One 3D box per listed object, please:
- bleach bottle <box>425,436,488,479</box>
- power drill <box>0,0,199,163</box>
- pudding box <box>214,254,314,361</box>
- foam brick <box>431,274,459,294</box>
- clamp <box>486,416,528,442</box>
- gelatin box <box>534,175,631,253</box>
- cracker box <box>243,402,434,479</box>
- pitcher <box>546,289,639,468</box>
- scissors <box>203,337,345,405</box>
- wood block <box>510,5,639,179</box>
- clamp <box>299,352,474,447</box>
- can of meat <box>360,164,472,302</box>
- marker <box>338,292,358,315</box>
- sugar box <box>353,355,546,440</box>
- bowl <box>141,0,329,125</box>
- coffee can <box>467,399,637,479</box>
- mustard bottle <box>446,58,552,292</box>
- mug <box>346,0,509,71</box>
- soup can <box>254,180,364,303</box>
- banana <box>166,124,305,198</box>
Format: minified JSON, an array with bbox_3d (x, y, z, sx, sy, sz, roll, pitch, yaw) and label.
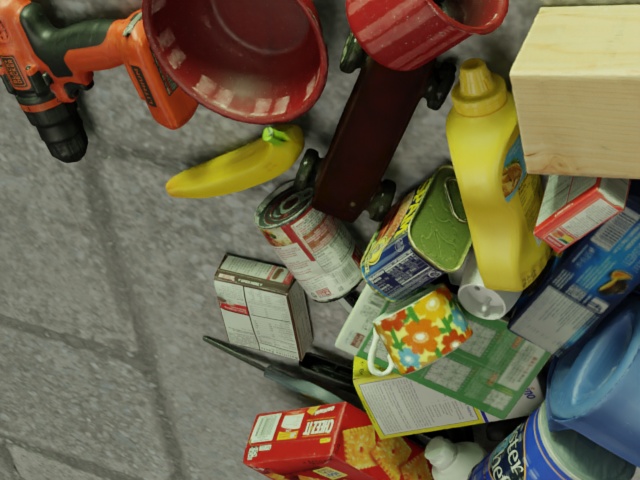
[{"bbox_3d":[0.214,0.284,1.144,0.250,0.068,0.103,39,137,-23],"label":"bleach bottle"},{"bbox_3d":[-0.205,-0.143,0.971,0.188,0.057,0.184,5,135,27],"label":"power drill"},{"bbox_3d":[-0.059,0.073,1.130,0.090,0.039,0.113,11,139,20],"label":"pudding box"},{"bbox_3d":[0.097,0.056,1.008,0.078,0.051,0.053,45,137,-19],"label":"foam brick"},{"bbox_3d":[0.260,0.200,1.074,0.120,0.039,0.172,37,140,-11],"label":"clamp"},{"bbox_3d":[0.204,-0.043,0.810,0.030,0.089,0.073,34,140,-12],"label":"gelatin box"},{"bbox_3d":[0.044,0.264,1.204,0.213,0.072,0.164,35,148,-28],"label":"cracker box"},{"bbox_3d":[0.332,0.150,0.921,0.242,0.145,0.149,33,159,-10],"label":"pitcher"},{"bbox_3d":[-0.045,0.153,1.201,0.202,0.016,0.096,28,167,1],"label":"scissors"},{"bbox_3d":[0.246,-0.101,0.724,0.206,0.090,0.091,5,135,28],"label":"wood block"},{"bbox_3d":[0.098,0.162,1.132,0.210,0.036,0.165,40,138,-14],"label":"clamp"},{"bbox_3d":[0.087,-0.004,0.913,0.057,0.102,0.084,38,142,-11],"label":"can of meat"},{"bbox_3d":[0.012,0.042,1.069,0.020,0.020,0.121,-21,120,43],"label":"marker"},{"bbox_3d":[0.129,0.141,1.052,0.176,0.048,0.093,-14,127,16],"label":"sugar box"},{"bbox_3d":[-0.059,-0.172,0.855,0.162,0.055,0.162,17,139,15],"label":"bowl"},{"bbox_3d":[0.217,0.221,1.016,0.103,0.102,0.140,31,133,-2],"label":"coffee can"},{"bbox_3d":[0.137,-0.057,0.829,0.058,0.096,0.191,4,135,28],"label":"mustard bottle"},{"bbox_3d":[0.067,-0.182,0.754,0.082,0.093,0.117,-26,86,50],"label":"mug"},{"bbox_3d":[-0.007,0.001,0.999,0.069,0.068,0.102,-10,127,38],"label":"soup can"},{"bbox_3d":[-0.068,-0.072,0.966,0.069,0.037,0.198,9,162,-32],"label":"banana"}]
